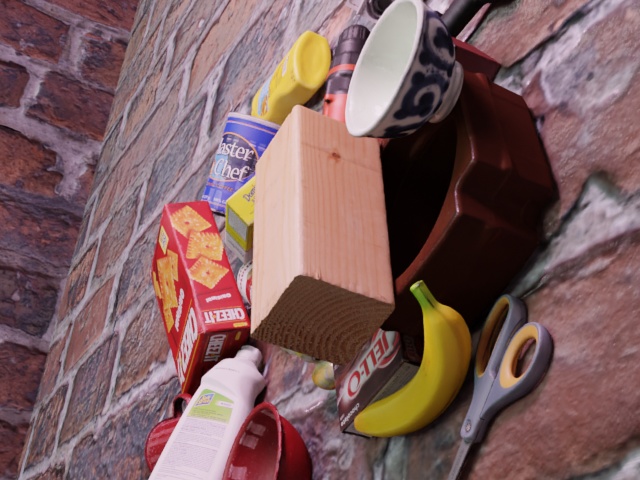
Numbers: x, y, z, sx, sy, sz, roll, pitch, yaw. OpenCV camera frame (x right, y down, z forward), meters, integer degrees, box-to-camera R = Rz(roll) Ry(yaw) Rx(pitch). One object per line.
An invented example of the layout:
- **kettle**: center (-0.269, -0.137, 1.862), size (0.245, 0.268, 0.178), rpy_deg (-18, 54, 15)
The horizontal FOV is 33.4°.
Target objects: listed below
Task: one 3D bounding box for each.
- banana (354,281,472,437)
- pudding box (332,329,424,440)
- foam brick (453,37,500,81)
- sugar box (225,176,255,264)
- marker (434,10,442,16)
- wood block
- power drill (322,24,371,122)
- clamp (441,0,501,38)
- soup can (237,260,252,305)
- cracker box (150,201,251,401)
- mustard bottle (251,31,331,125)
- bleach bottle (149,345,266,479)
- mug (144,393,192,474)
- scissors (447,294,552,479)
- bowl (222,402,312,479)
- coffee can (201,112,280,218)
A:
- **banana**: center (0.082, 0.115, 0.886), size (0.070, 0.037, 0.198), rpy_deg (41, 137, 23)
- **pudding box**: center (0.056, 0.116, 0.987), size (0.114, 0.039, 0.090), rpy_deg (-57, 25, 34)
- **foam brick**: center (0.128, -0.164, 1.029), size (0.053, 0.051, 0.078), rpy_deg (-66, 20, 17)
- **sugar box**: center (-0.065, -0.035, 1.239), size (0.093, 0.048, 0.176), rpy_deg (-42, -5, -15)
- **marker**: center (0.119, -0.194, 1.126), size (0.020, 0.020, 0.121), rpy_deg (-42, 35, 53)
- **wood block**: center (0.000, -0.007, 0.921), size (0.090, 0.090, 0.206), rpy_deg (-53, 26, 39)
- **power drill**: center (0.023, -0.116, 1.162), size (0.188, 0.057, 0.184), rpy_deg (97, -177, -57)
- **clamp**: center (0.163, -0.269, 1.050), size (0.172, 0.039, 0.120), rpy_deg (-30, 50, 52)
- **soup can**: center (-0.058, 0.058, 1.294), size (0.068, 0.068, 0.102), rpy_deg (-70, 19, 4)
- **cracker box**: center (-0.165, 0.080, 1.417), size (0.164, 0.072, 0.214), rpy_deg (110, 147, -47)
- **mustard bottle**: center (-0.051, -0.211, 1.525), size (0.192, 0.058, 0.096), rpy_deg (-40, 36, 54)
- **bleach bottle**: center (-0.121, 0.232, 1.257), size (0.068, 0.103, 0.250), rpy_deg (74, -147, -46)
- **mug**: center (-0.168, 0.255, 1.367), size (0.082, 0.093, 0.117), rpy_deg (-30, 62, 54)
- **scissors**: center (0.129, 0.140, 0.812), size (0.096, 0.016, 0.202), rpy_deg (-2, 70, 69)
- **bowl**: center (-0.053, 0.256, 1.123), size (0.162, 0.055, 0.162), rpy_deg (-52, 27, 42)
- **coffee can**: center (-0.100, -0.095, 1.485), size (0.103, 0.102, 0.140), rpy_deg (11, 83, 70)
